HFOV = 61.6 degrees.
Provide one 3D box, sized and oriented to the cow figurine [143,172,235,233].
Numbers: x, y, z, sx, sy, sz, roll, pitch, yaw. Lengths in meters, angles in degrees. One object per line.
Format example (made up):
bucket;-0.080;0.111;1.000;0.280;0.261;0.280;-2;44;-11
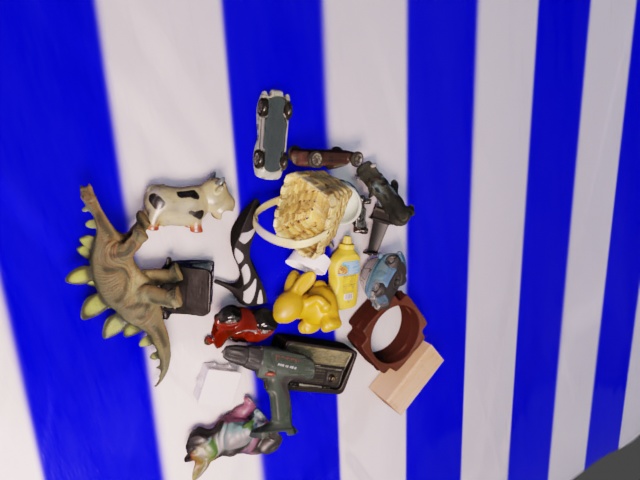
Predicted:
cow figurine;-0.275;-0.082;1.142;0.195;0.086;0.127;1;108;-31

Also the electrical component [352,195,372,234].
electrical component;0.109;-0.065;1.389;0.045;0.078;0.102;4;95;-8

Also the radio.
radio;-0.025;0.324;1.401;0.229;0.073;0.131;16;93;-31

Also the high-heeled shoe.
high-heeled shoe;-0.146;0.037;1.243;0.145;0.086;0.248;21;103;-25

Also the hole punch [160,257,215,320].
hole punch;-0.289;0.101;1.187;0.116;0.092;0.142;6;104;-1

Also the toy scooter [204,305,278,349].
toy scooter;-0.195;0.210;1.262;0.135;0.075;0.183;-42;144;22

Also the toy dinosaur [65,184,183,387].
toy dinosaur;-0.379;0.105;1.087;0.199;0.105;0.470;-19;113;3

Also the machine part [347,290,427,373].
machine part;0.188;0.250;1.506;0.201;0.087;0.200;-47;122;-14

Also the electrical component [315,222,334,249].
electrical component;-0.003;-0.004;1.361;0.063;0.021;0.093;-42;120;-15

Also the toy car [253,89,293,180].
toy car;-0.109;-0.237;1.217;0.073;0.056;0.201;1;101;-25

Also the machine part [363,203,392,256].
machine part;0.155;-0.023;1.443;0.084;0.039;0.138;18;92;-39

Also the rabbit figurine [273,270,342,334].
rabbit figurine;-0.039;0.155;1.312;0.173;0.122;0.162;1;90;-42

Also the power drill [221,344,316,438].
power drill;-0.124;0.350;1.252;0.232;0.086;0.207;7;70;-26

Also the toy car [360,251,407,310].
toy car;0.160;0.102;1.432;0.161;0.103;0.109;-55;141;-23

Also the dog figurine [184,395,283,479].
dog figurine;-0.221;0.499;1.314;0.219;0.109;0.191;-37;122;-13

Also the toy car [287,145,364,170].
toy car;0.016;-0.192;1.268;0.202;0.089;0.053;-6;108;-43

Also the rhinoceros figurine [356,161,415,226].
rhinoceros figurine;0.162;-0.116;1.372;0.190;0.073;0.112;55;26;7
